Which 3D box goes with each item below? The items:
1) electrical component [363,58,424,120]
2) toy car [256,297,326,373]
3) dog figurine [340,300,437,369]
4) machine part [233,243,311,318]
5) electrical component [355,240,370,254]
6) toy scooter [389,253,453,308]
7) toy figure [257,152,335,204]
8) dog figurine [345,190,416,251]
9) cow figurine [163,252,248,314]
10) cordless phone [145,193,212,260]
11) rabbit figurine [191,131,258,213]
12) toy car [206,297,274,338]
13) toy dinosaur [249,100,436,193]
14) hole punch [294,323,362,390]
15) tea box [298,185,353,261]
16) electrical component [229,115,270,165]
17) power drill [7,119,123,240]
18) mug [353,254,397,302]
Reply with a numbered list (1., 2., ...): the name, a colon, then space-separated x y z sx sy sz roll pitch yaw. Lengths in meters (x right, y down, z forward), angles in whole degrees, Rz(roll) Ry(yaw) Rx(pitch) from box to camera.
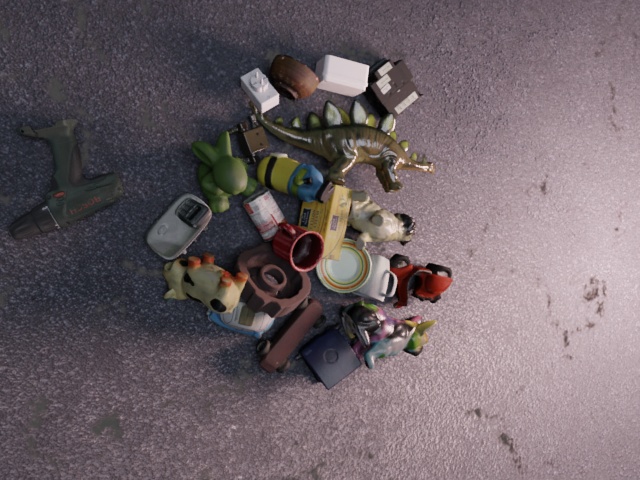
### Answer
1. electrical component: 0.170 -0.369 1.304 0.115 0.058 0.134 -40 106 -15
2. toy car: -0.070 0.222 1.269 0.202 0.053 0.089 -50 119 -14
3. dog figurine: 0.177 0.215 1.334 0.219 0.108 0.191 -20 99 -22
4. machine part: -0.110 0.089 1.191 0.179 0.179 0.056 20 132 -20
5. electrical component: 0.075 0.041 1.323 0.094 0.021 0.063 -41 106 -12
6. toy scooter: 0.247 0.116 1.364 0.184 0.075 0.135 14 90 -17
7. toy figure: -0.059 -0.134 1.189 0.180 0.082 0.089 31 58 23
8. dog figurine: 0.135 -0.057 1.314 0.190 0.121 0.172 -4 57 -52
9. cow figurine: -0.254 0.096 1.138 0.085 0.195 0.127 -13 123 -59
10. cordless phone: -0.279 -0.020 1.104 0.088 0.184 0.146 45 79 -22
11. rabbit figurine: -0.194 -0.145 1.130 0.121 0.170 0.159 -24 103 -17
12. toy car: -0.167 0.158 1.204 0.161 0.103 0.109 16 88 -22
13. toy dinosaur: 0.062 -0.220 1.258 0.471 0.105 0.198 7 85 -15
14. hole punch: 0.024 0.283 1.292 0.142 0.092 0.115 -35 101 -10
15. tea box: 0.007 -0.044 1.243 0.068 0.098 0.169 9 91 -47
16. electrical component: -0.160 -0.221 1.206 0.078 0.045 0.102 -40 111 -42
17. power drill: -0.526 -0.127 1.061 0.232 0.086 0.207 -19 97 -19
18. mug: 0.137 0.091 1.308 0.080 0.110 0.107 24 78 -46
